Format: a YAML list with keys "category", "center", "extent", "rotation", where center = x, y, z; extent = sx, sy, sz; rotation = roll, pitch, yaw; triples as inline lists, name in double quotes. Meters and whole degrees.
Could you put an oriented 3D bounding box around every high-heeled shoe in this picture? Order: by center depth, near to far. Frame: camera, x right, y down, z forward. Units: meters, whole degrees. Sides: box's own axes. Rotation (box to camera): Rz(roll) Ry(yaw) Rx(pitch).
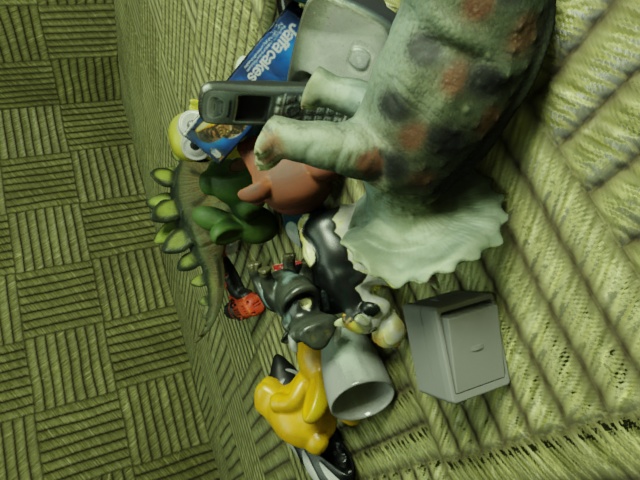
- category: "high-heeled shoe"
  center: [-0.019, 0.287, 0.872]
  extent: [0.249, 0.086, 0.145]
  rotation: [65, 151, 19]

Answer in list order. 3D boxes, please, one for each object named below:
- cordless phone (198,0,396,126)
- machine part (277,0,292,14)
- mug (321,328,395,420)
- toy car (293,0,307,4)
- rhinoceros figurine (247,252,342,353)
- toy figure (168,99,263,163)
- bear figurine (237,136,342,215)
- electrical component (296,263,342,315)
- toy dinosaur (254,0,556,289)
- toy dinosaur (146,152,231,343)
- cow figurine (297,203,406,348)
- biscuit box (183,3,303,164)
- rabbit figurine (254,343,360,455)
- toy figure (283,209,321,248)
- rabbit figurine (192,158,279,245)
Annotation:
- category: "cordless phone"
  center: [-0.024, -0.167, 0.516]
  extent: [0.146, 0.184, 0.089]
  rotation: [114, 144, -55]
- category: "machine part"
  center: [-0.038, -0.258, 0.700]
  extent: [0.084, 0.039, 0.138]
  rotation: [-165, 63, -74]
- category: "mug"
  center: [0.039, 0.166, 0.681]
  extent: [0.107, 0.081, 0.109]
  rotation: [-108, 14, -45]
- category: "toy car"
  center: [-0.022, -0.296, 0.557]
  extent: [0.162, 0.103, 0.109]
  rotation: [-126, 32, -49]
- category: "rhinoceros figurine"
  center: [-0.037, 0.079, 0.682]
  extent: [0.190, 0.073, 0.112]
  rotation: [-153, 54, -66]
- category: "toy figure"
  center: [-0.122, -0.149, 0.766]
  extent: [0.089, 0.180, 0.082]
  rotation: [132, 125, -66]
- category: "bear figurine"
  center: [-0.041, -0.090, 0.618]
  extent: [0.196, 0.120, 0.132]
  rotation: [39, -150, -83]
- category: "electrical component"
  center: [0.000, 0.070, 0.753]
  extent: [0.119, 0.048, 0.074]
  rotation: [178, 80, -67]
- category: "toy dinosaur"
  center: [0.082, -0.123, 0.369]
  extent: [0.131, 0.192, 0.404]
  rotation: [-56, -10, -56]
- category: "toy dinosaur"
  center: [-0.231, -0.043, 1.056]
  extent: [0.105, 0.198, 0.471]
  rotation: [122, 134, -63]
- category: "cow figurine"
  center: [0.036, 0.043, 0.592]
  extent: [0.068, 0.098, 0.167]
  rotation: [-35, 69, 59]
- category: "biscuit box"
  center: [-0.078, -0.186, 0.647]
  extent: [0.202, 0.059, 0.063]
  rotation: [-43, 19, 24]
- category: "rabbit figurine"
  center: [-0.014, 0.209, 0.777]
  extent: [0.162, 0.122, 0.173]
  rotation: [-134, 57, -64]
- category: "toy figure"
  center: [0.000, -0.002, 0.712]
  extent: [0.064, 0.058, 0.155]
  rotation: [46, 179, -39]
- category: "rabbit figurine"
  center: [-0.121, -0.051, 0.884]
  extent: [0.121, 0.159, 0.170]
  rotation: [40, 153, 42]
